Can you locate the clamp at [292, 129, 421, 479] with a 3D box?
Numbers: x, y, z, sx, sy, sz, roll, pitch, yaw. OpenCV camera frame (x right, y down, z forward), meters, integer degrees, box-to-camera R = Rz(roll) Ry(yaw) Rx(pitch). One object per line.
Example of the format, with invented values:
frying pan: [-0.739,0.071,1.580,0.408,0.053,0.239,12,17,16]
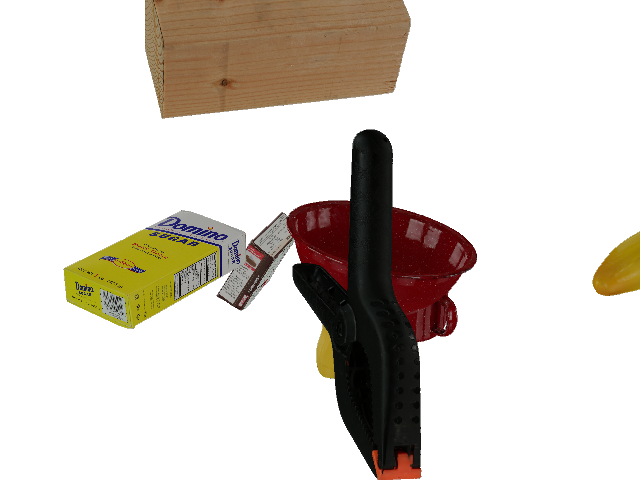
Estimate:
clamp: [0.030,0.046,0.672,0.036,0.210,0.165,0,-42,-19]

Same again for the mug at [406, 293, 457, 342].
mug: [0.111,0.066,1.197,0.093,0.081,0.117,-26,41,-31]

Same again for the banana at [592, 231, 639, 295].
banana: [0.280,0.006,0.732,0.198,0.037,0.069,-2,35,0]

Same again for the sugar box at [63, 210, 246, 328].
sugar box: [-0.167,0.025,1.100,0.093,0.048,0.175,20,35,30]

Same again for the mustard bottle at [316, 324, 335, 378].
mustard bottle: [0.043,0.091,1.444,0.096,0.192,0.058,-2,20,-6]

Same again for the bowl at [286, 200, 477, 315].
bowl: [0.047,0.020,0.895,0.162,0.055,0.162,9,21,-4]

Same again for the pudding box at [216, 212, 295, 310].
pudding box: [-0.072,0.025,1.296,0.039,0.090,0.113,34,26,2]

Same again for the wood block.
wood block: [-0.039,-0.175,0.907,0.206,0.090,0.091,-8,-34,-14]
